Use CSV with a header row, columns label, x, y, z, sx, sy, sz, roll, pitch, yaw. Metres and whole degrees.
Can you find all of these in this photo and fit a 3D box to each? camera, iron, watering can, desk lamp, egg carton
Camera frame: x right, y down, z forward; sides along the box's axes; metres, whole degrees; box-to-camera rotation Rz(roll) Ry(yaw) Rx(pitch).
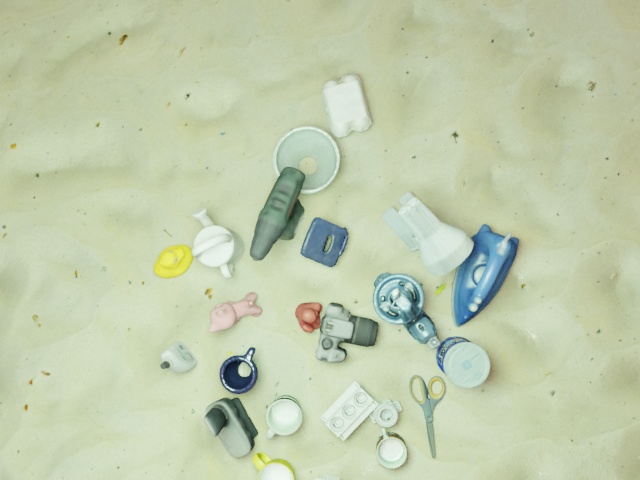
label,x,y,z,sx,sy,sz,roll,pitch,yaw
camera,0.066,0.232,1.381,0.136,0.101,0.143,11,87,4
iron,0.385,0.093,1.350,0.118,0.141,0.258,23,88,5
watering can,-0.254,0.009,1.367,0.173,0.194,0.101,44,90,5
desk lamp,0.243,-0.019,1.329,0.118,0.213,0.203,-42,85,0
egg carton,0.064,-0.335,1.431,0.107,0.069,0.150,-16,86,2

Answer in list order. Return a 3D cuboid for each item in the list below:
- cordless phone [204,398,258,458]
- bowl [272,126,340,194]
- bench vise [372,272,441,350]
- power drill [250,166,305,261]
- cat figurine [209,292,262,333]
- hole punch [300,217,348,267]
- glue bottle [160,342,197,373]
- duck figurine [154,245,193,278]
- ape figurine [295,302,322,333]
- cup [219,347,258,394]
label,x,y,z,sx,sy,sz,roll,pitch,yaw
cordless phone,-0.222,0.453,1.342,0.094,0.185,0.147,-36,85,1
bowl,-0.032,-0.194,1.426,0.167,0.075,0.167,0,86,3
bench vise,0.212,0.157,1.317,0.207,0.220,0.121,34,89,5
power drill,-0.094,-0.054,1.354,0.075,0.208,0.230,21,88,5
cat figurine,-0.213,0.177,1.392,0.128,0.118,0.067,-24,85,2
hole punch,0.013,0.005,1.403,0.101,0.091,0.109,21,88,5
glue bottle,-0.347,0.287,1.366,0.037,0.173,0.078,-39,85,1
duck figurine,-0.373,0.053,1.425,0.104,0.086,0.077,-35,85,1
ape figurine,-0.026,0.185,1.394,0.076,0.092,0.078,41,90,5
cup,-0.184,0.309,1.394,0.091,0.095,0.118,28,89,5
